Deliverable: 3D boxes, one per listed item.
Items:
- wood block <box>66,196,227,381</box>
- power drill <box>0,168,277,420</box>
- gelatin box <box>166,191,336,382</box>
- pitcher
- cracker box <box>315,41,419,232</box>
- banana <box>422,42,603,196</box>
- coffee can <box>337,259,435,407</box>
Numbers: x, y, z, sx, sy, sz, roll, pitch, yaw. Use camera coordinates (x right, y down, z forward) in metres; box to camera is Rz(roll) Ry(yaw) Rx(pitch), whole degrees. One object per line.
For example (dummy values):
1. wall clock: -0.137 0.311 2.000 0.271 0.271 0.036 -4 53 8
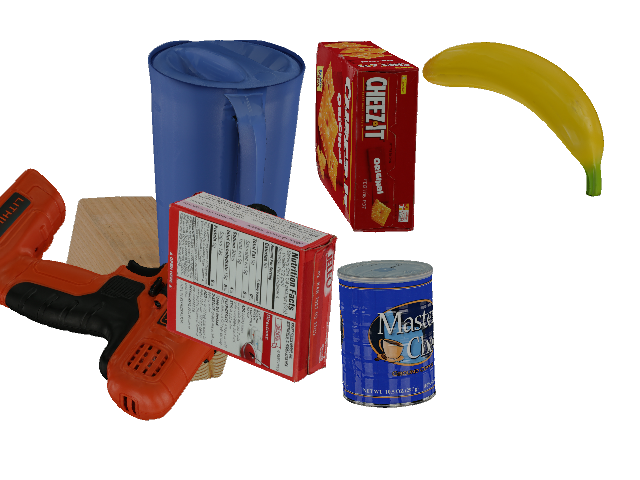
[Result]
1. wood block: -0.175 0.046 1.087 0.090 0.091 0.206 -4 35 -36
2. power drill: -0.139 0.017 0.736 0.188 0.057 0.184 21 50 15
3. gelatin box: -0.036 0.022 0.541 0.089 0.073 0.030 18 26 30
4. pitcher: -0.085 -0.047 0.948 0.145 0.243 0.149 17 30 22
5. cracker box: 0.044 -0.117 1.127 0.072 0.164 0.214 -3 18 -8
6. banana: 0.151 -0.112 0.821 0.037 0.070 0.198 2 32 -43
7. coffee can: 0.072 0.098 1.156 0.103 0.140 0.103 -2 9 0
